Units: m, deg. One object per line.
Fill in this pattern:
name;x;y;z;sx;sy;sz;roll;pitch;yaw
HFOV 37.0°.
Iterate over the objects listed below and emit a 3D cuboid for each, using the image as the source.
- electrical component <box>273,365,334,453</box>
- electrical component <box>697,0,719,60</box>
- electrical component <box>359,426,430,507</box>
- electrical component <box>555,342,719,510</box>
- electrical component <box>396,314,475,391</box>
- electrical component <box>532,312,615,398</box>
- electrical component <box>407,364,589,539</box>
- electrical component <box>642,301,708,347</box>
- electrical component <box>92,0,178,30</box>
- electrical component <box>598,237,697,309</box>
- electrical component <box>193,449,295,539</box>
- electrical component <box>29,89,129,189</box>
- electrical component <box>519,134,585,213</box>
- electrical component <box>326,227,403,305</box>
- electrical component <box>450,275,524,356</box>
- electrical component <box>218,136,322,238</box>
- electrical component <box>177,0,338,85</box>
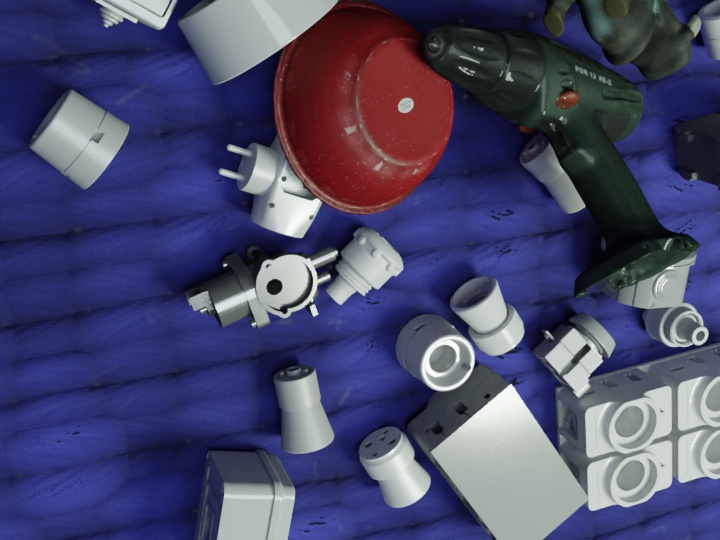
electrical component;-0.048;0.110;0.873;0.044;0.044;0.065;-15;106;-17
electrical component;0.360;-0.214;0.928;0.138;0.052;0.073;-30;115;-11
electrical component;0.029;0.168;0.918;0.045;0.045;0.055;-33;114;-9
electrical component;0.281;0.145;1.003;0.186;0.060;0.105;-12;110;-18
electrical component;0.064;0.070;0.901;0.055;0.047;0.055;-6;108;-20
electrical component;0.191;0.071;0.951;0.055;0.048;0.066;-43;98;-4
electrical component;0.120;0.168;0.945;0.089;0.062;0.150;-39;116;-7
electrical component;0.289;0.050;0.975;0.043;0.062;0.043;-6;108;-20
electrical component;-0.149;-0.206;0.725;0.062;0.061;0.096;26;95;-26
electrical component;0.248;-0.003;0.934;0.080;0.080;0.051;-3;112;-21
electrical component;-0.095;0.208;0.864;0.057;0.078;0.113;6;104;-20
electrical component;-0.196;-0.092;0.746;0.047;0.055;0.055;36;91;-23
electrical component;0.165;-0.084;0.898;0.065;0.044;0.044;39;89;-22
electrical component;0.000;0.000;0.857;0.062;0.048;0.048;-45;117;4
electrical component;0.109;0.039;0.911;0.045;0.045;0.055;-39;116;-7
electrical component;-0.067;-0.072;0.808;0.079;0.043;0.077;16;100;-25
electrical component;-0.075;-0.183;0.738;0.108;0.108;0.060;-38;110;-7
